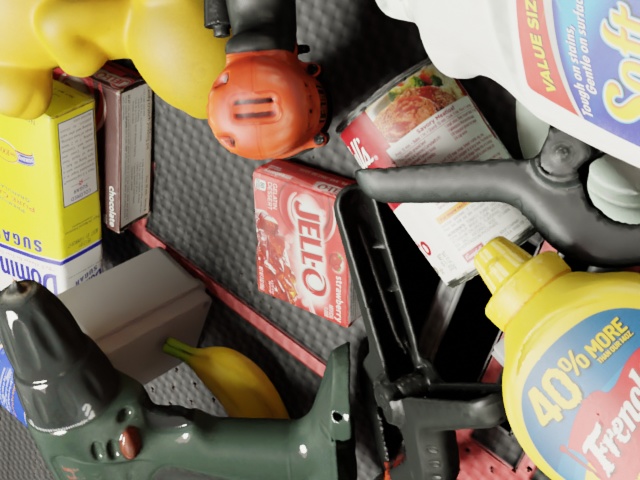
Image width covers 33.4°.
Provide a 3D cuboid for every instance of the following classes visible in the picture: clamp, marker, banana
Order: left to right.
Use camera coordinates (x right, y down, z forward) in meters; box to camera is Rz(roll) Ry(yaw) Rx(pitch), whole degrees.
[{"bbox_3d":[-0.059,-0.172,0.589,0.020,0.020,0.121,-5,90,43],"label":"marker"},{"bbox_3d":[-0.046,0.147,0.766,0.070,0.037,0.198,2,123,38],"label":"banana"},{"bbox_3d":[0.048,0.077,0.619,0.210,0.036,0.165,93,154,-54],"label":"clamp"},{"bbox_3d":[0.109,-0.049,0.477,0.171,0.039,0.120,21,106,16],"label":"clamp"}]

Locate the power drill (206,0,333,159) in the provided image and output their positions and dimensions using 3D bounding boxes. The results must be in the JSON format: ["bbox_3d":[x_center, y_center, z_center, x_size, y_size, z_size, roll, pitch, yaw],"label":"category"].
[{"bbox_3d":[-0.025,-0.134,0.536,0.057,0.184,0.188,-6,97,4],"label":"power drill"}]

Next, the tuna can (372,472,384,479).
[{"bbox_3d":[0.057,0.198,0.710,0.086,0.033,0.086,21,125,33],"label":"tuna can"}]

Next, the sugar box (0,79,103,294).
[{"bbox_3d":[-0.199,-0.029,0.747,0.093,0.048,0.176,26,128,28],"label":"sugar box"}]

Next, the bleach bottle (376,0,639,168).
[{"bbox_3d":[0.127,-0.067,0.400,0.251,0.068,0.102,23,129,35],"label":"bleach bottle"}]

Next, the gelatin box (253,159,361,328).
[{"bbox_3d":[-0.004,0.001,0.657,0.073,0.030,0.089,21,126,32],"label":"gelatin box"}]

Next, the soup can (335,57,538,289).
[{"bbox_3d":[0.064,-0.035,0.548,0.102,0.068,0.069,55,137,3],"label":"soup can"}]

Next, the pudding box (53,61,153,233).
[{"bbox_3d":[-0.161,-0.073,0.751,0.090,0.039,0.113,26,129,28],"label":"pudding box"}]

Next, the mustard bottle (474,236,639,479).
[{"bbox_3d":[0.133,0.071,0.440,0.192,0.058,0.096,49,114,21],"label":"mustard bottle"}]

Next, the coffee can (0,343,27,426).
[{"bbox_3d":[-0.233,0.084,0.858,0.140,0.102,0.103,32,131,26],"label":"coffee can"}]
